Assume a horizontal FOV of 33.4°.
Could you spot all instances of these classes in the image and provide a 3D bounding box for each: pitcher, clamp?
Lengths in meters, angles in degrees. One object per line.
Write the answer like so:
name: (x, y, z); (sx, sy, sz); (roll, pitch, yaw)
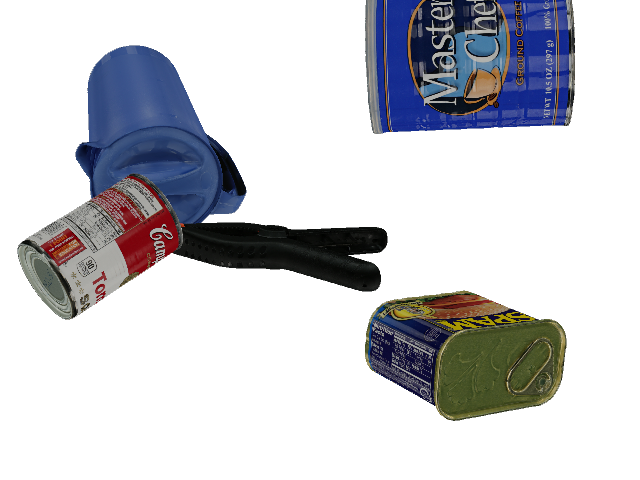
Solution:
pitcher: (-0.181, -0.114, 1.162); (0.145, 0.149, 0.243); (-22, 36, -1)
clamp: (-0.038, 0.009, 0.956); (0.210, 0.036, 0.164); (4, 12, -2)

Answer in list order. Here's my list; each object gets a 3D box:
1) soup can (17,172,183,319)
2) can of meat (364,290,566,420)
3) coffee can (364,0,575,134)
soup can: (-0.162, 0.004, 0.787); (0.102, 0.068, 0.069); (-36, 20, -30)
can of meat: (0.091, 0.070, 0.687); (0.101, 0.057, 0.084); (-4, 14, -31)
coffee can: (0.106, -0.131, 0.768); (0.140, 0.103, 0.102); (-2, 0, 7)
